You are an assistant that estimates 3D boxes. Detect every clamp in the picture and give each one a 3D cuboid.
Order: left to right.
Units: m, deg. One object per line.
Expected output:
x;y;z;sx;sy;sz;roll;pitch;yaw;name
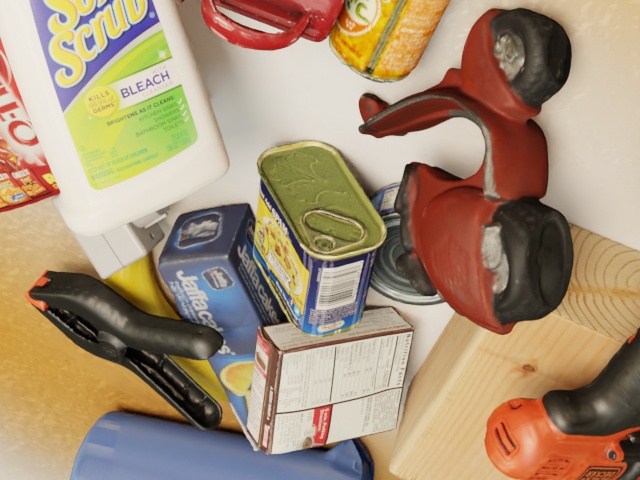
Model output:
-0.138;0.078;0.786;0.172;0.039;0.120;24;138;23;clamp

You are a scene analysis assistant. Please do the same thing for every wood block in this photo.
0.130;0.089;0.733;0.091;0.090;0.206;23;133;-2;wood block

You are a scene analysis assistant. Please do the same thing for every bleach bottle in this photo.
-0.133;-0.133;0.552;0.102;0.068;0.251;-25;117;-12;bleach bottle

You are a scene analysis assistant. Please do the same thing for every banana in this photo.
-0.115;0.063;0.822;0.070;0.037;0.197;-8;127;26;banana

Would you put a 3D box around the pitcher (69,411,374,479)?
-0.083;0.232;0.895;0.243;0.149;0.145;12;138;12;pitcher

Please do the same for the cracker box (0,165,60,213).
-0.191;-0.130;0.653;0.164;0.072;0.213;-14;124;26;cracker box

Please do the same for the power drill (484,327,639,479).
0.209;0.080;0.613;0.184;0.057;0.188;9;131;-39;power drill

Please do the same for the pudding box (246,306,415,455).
0.008;0.100;0.763;0.113;0.039;0.090;-7;118;-29;pudding box

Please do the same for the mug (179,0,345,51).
-0.024;-0.146;0.558;0.081;0.117;0.093;20;146;-7;mug

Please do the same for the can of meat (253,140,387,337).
-0.004;0.001;0.691;0.057;0.102;0.084;-14;140;-21;can of meat

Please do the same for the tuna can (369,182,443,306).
0.065;0.004;0.715;0.086;0.033;0.086;9;132;10;tuna can

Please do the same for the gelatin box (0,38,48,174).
-0.185;-0.083;0.620;0.073;0.030;0.089;-9;127;22;gelatin box
